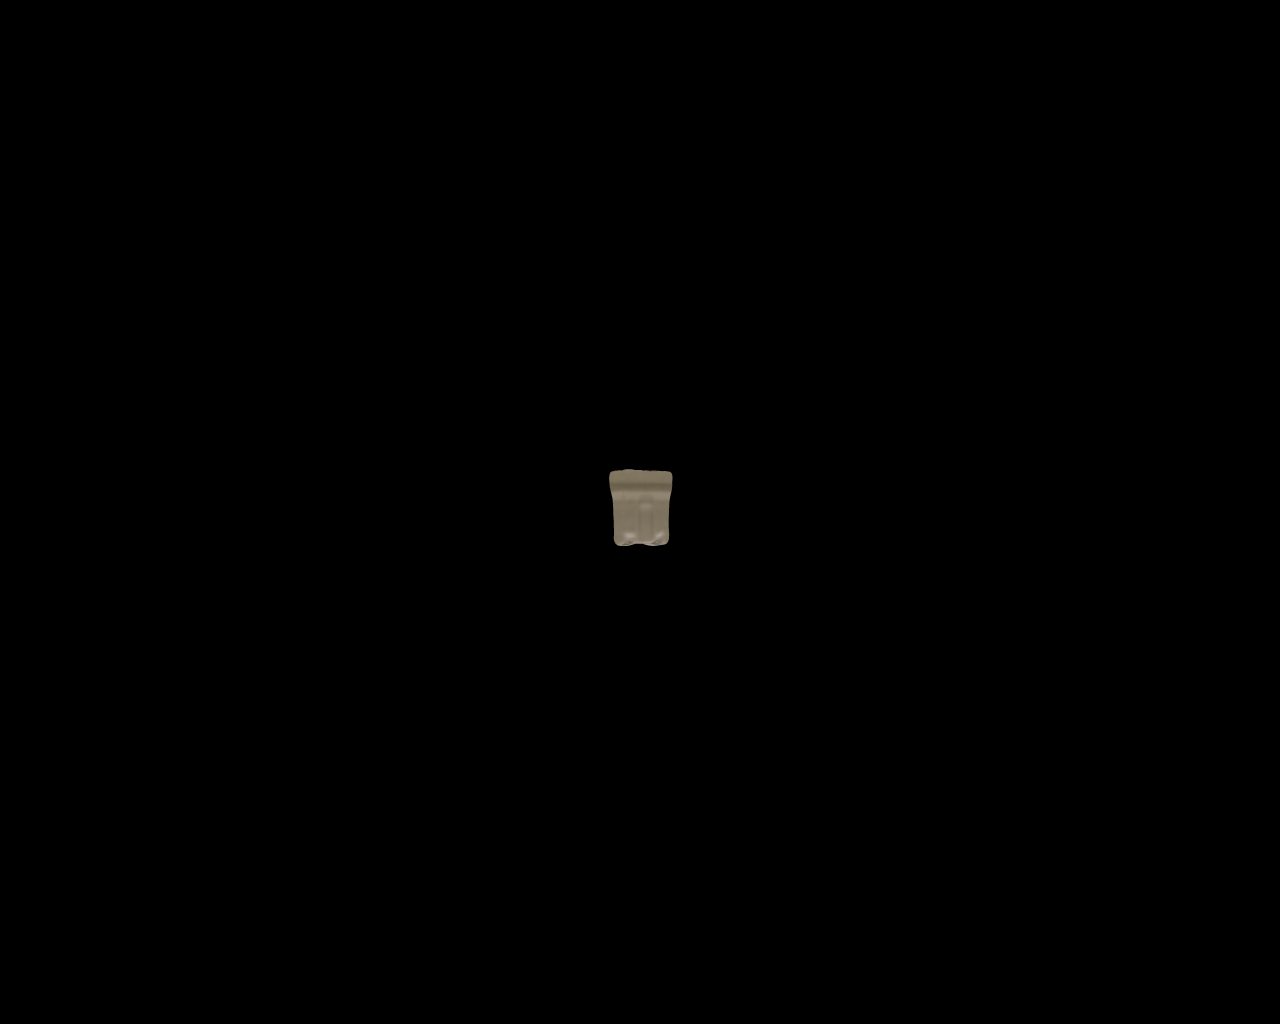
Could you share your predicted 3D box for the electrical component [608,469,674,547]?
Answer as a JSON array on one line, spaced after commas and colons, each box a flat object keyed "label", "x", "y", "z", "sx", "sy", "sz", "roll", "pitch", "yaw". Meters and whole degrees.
[{"label": "electrical component", "x": 0.001, "y": -0.003, "z": 0.650, "sx": 0.040, "sy": 0.046, "sz": 0.040, "roll": 0, "pitch": 0, "yaw": 0}]
